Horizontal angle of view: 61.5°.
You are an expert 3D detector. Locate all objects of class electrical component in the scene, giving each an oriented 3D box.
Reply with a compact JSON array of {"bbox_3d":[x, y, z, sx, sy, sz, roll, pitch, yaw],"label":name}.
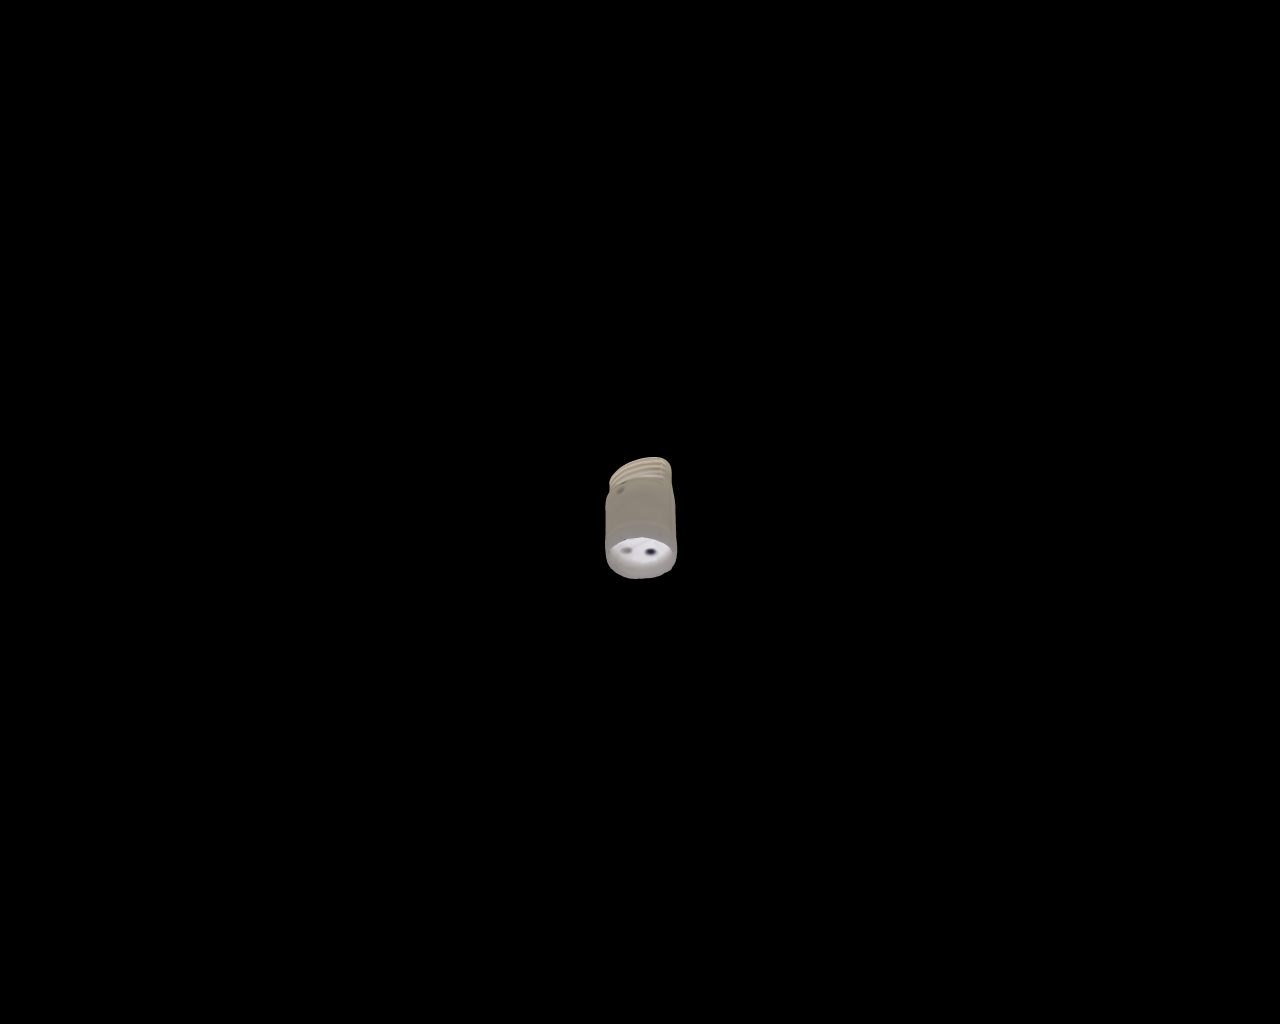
[{"bbox_3d":[0.001,-0.003,0.650,0.043,0.081,0.043,0,-41,0],"label":"electrical component"}]
